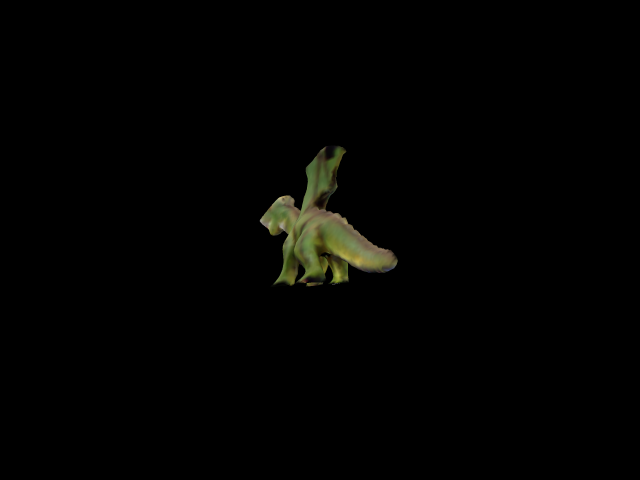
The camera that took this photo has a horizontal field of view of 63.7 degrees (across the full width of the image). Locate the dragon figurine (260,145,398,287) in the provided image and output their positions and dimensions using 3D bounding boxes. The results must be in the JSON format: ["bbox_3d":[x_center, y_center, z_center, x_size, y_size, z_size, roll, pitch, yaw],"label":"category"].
[{"bbox_3d":[0.003,-0.043,0.850,0.122,0.245,0.407,8,-14,-31],"label":"dragon figurine"}]
